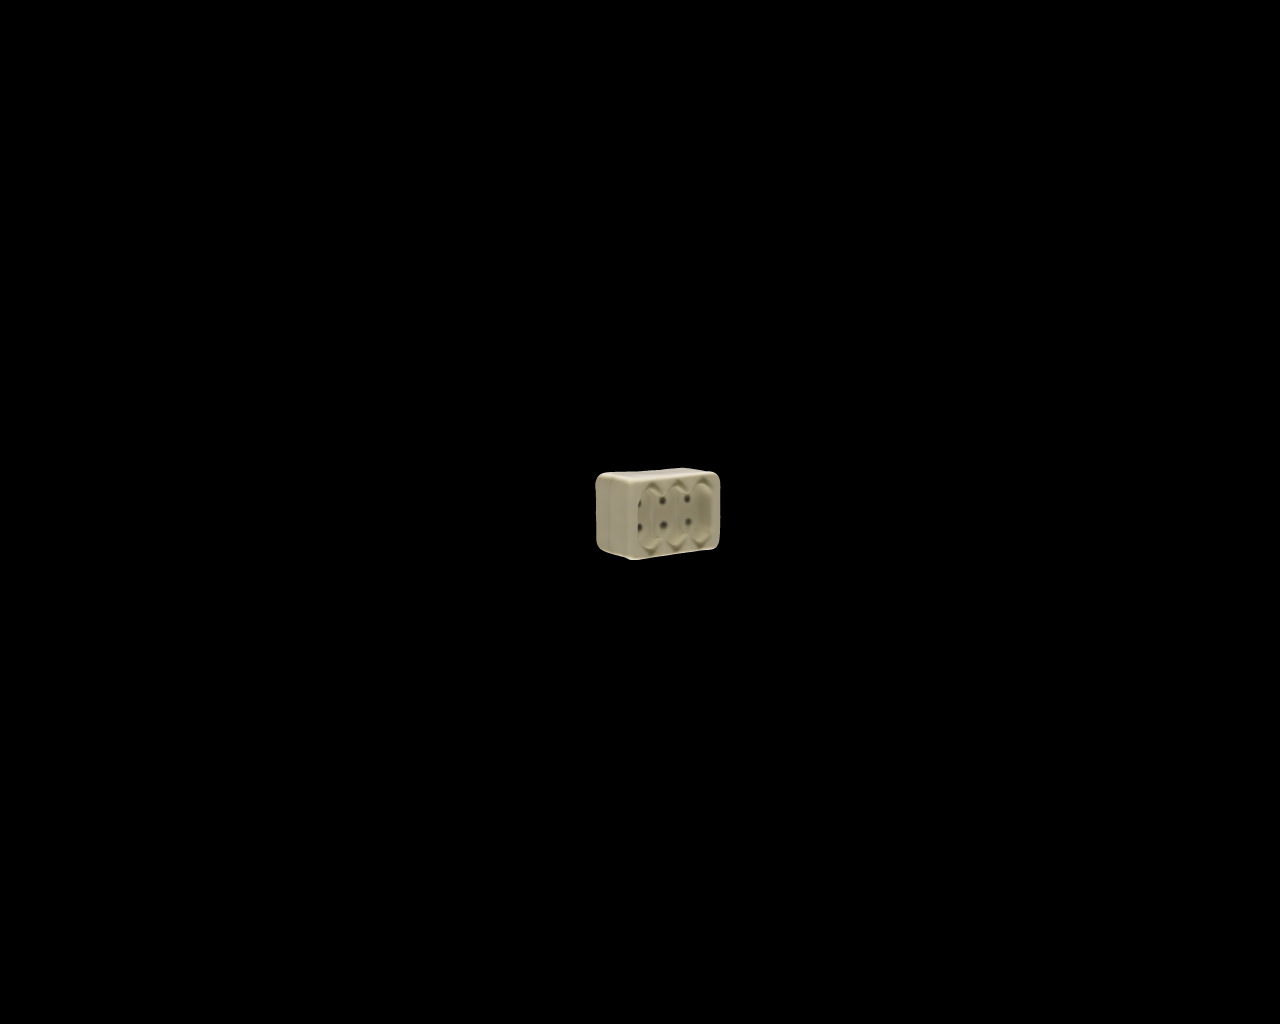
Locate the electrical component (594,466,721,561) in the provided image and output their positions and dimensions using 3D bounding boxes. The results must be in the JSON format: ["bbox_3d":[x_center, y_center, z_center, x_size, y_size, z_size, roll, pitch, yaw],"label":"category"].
[{"bbox_3d":[0.001,-0.003,0.650,0.066,0.047,0.077,-6,11,-32],"label":"electrical component"}]
